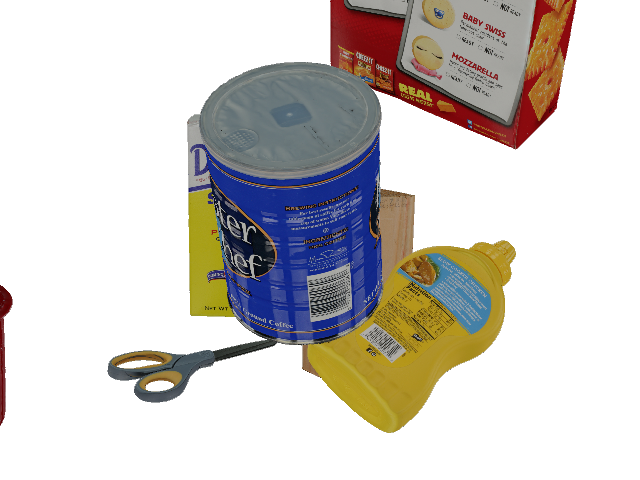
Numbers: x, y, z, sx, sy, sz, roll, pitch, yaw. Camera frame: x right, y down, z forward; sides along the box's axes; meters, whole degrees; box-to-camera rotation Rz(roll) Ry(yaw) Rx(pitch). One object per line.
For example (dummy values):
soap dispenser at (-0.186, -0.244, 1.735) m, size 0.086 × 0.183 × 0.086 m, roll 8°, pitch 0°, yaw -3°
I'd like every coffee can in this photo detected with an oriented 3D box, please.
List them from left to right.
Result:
coffee can at (-0.013, -0.021, 0.644) m, size 0.103 × 0.140 × 0.103 m, roll -2°, pitch 43°, yaw 2°

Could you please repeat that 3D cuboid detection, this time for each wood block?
wood block at (0.040, 0.048, 1.183) m, size 0.090 × 0.206 × 0.091 m, roll -5°, pitch 12°, yaw -34°

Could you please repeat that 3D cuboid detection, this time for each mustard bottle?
mustard bottle at (0.087, 0.058, 0.834) m, size 0.191 × 0.058 × 0.096 m, roll -37°, pitch 64°, yaw -27°

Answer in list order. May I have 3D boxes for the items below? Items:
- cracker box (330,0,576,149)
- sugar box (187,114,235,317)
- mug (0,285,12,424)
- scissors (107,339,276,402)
cracker box at (0.090, -0.188, 0.721) m, size 0.164 × 0.214 × 0.072 m, roll 27°, pitch 50°, yaw 26°
sugar box at (-0.069, -0.022, 0.941) m, size 0.093 × 0.176 × 0.048 m, roll 0°, pitch 14°, yaw 2°
mug at (-0.234, 0.077, 0.622) m, size 0.093 × 0.081 × 0.117 m, roll 12°, pitch 22°, yaw 19°
scissors at (-0.128, 0.139, 1.160) m, size 0.201 × 0.016 × 0.096 m, roll -2°, pitch 27°, yaw -21°
